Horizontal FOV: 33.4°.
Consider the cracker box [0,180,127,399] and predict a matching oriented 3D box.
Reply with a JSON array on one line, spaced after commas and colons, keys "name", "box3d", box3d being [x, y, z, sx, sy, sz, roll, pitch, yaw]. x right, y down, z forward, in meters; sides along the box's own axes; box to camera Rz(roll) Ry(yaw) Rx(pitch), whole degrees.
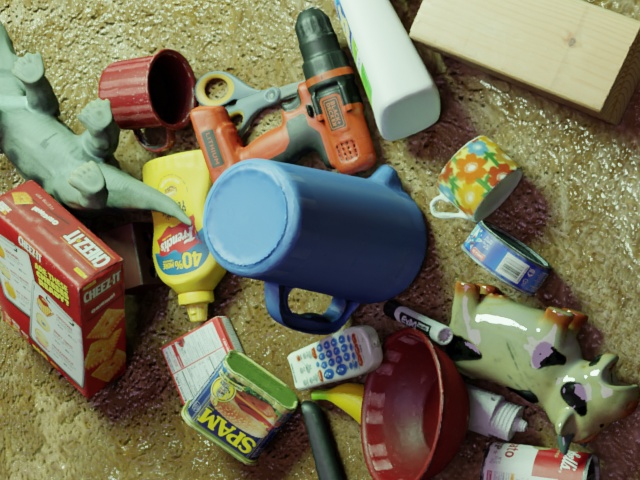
[{"name": "cracker box", "box3d": [-0.299, 0.059, 1.229, 0.164, 0.072, 0.214, 37, 143, 22]}]

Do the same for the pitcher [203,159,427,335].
[{"name": "pitcher", "box3d": [-0.007, 0.001, 1.049, 0.145, 0.242, 0.149, -27, 71, 26]}]

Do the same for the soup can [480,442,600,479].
[{"name": "soup can", "box3d": [0.213, 0.234, 1.031, 0.102, 0.068, 0.068, 3, 90, 27]}]

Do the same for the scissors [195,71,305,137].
[{"name": "scissors", "box3d": [-0.066, -0.176, 1.210, 0.202, 0.016, 0.096, -30, 76, 22]}]

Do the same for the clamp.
[{"name": "clamp", "box3d": [0.016, 0.285, 1.144, 0.210, 0.036, 0.165, 31, 101, 22]}]

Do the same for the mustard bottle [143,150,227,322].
[{"name": "mustard bottle", "box3d": [-0.149, -0.002, 1.223, 0.096, 0.058, 0.191, -10, 85, 28]}]

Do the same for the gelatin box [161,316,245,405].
[{"name": "gelatin box", "box3d": [-0.131, 0.138, 1.226, 0.089, 0.030, 0.073, -30, 77, 22]}]

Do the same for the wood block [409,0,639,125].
[{"name": "wood block", "box3d": [0.205, -0.195, 1.035, 0.206, 0.090, 0.091, 28, 100, 25]}]

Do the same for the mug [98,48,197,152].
[{"name": "mug", "box3d": [-0.199, -0.160, 1.241, 0.082, 0.093, 0.117, -1, 108, 31]}]

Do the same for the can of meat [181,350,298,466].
[{"name": "can of meat", "box3d": [-0.086, 0.183, 1.170, 0.102, 0.057, 0.084, 36, 107, -4]}]

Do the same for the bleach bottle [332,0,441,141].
[{"name": "bleach bottle", "box3d": [0.048, -0.235, 1.120, 0.068, 0.102, 0.251, -22, 70, 0]}]

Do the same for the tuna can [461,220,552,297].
[{"name": "tuna can", "box3d": [0.182, 0.017, 1.042, 0.086, 0.086, 0.034, 38, 103, 22]}]

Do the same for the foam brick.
[{"name": "foam brick", "box3d": [-0.220, 0.022, 1.260, 0.051, 0.052, 0.078, -15, 82, 25]}]

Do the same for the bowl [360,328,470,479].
[{"name": "bowl", "box3d": [0.099, 0.169, 1.043, 0.162, 0.055, 0.162, -170, 90, -67]}]

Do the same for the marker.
[{"name": "marker", "box3d": [0.097, 0.082, 1.084, 0.121, 0.020, 0.020, 24, 102, 64]}]

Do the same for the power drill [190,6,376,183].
[{"name": "power drill", "box3d": [-0.045, -0.140, 1.162, 0.188, 0.057, 0.184, -18, 88, 23]}]

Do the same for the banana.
[{"name": "banana", "box3d": [0.070, 0.222, 1.122, 0.070, 0.037, 0.198, -45, 69, 32]}]
